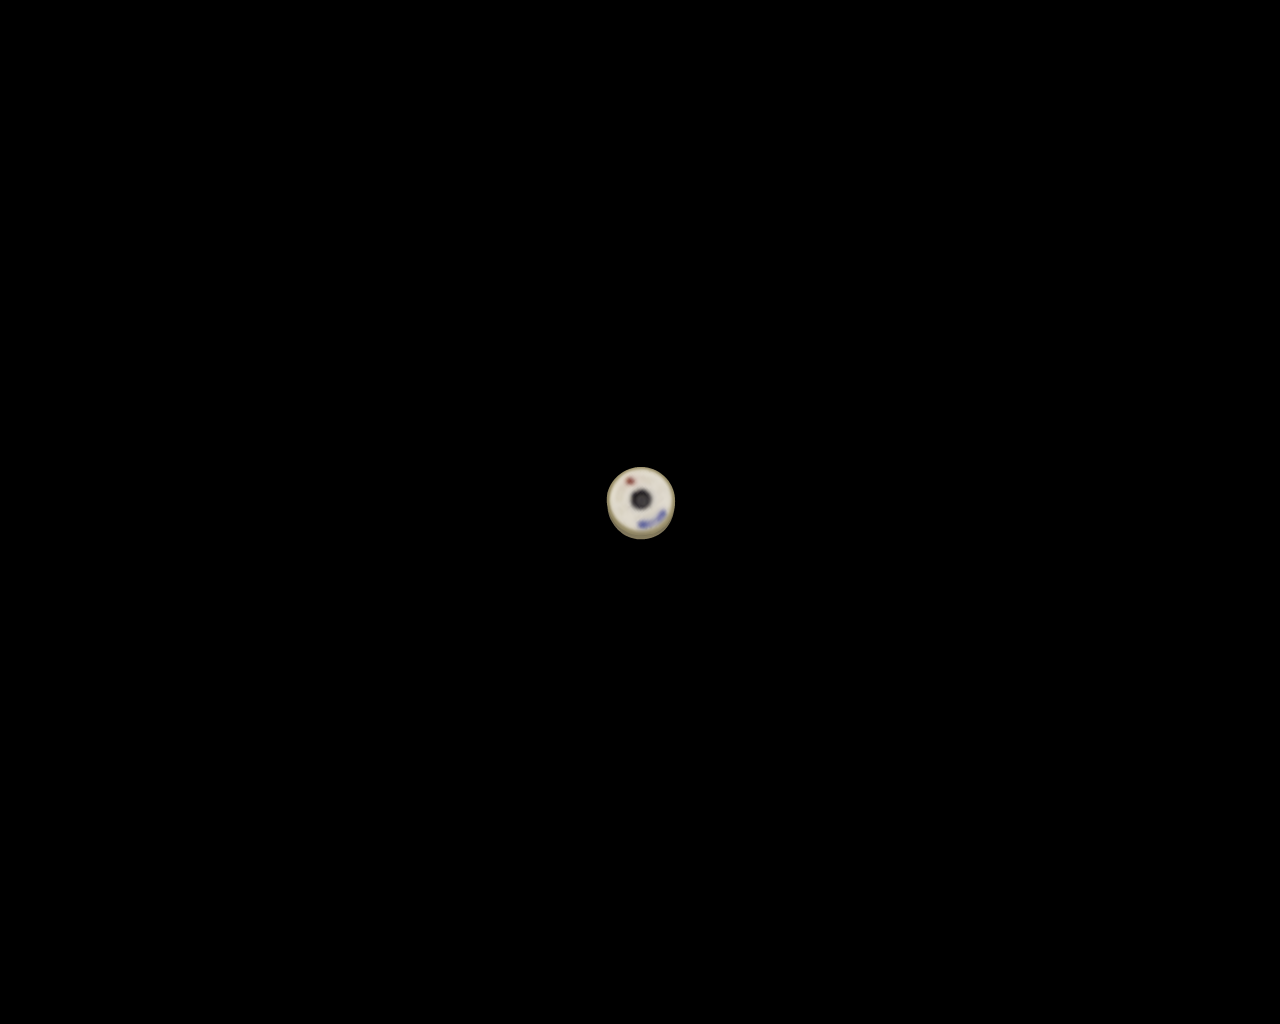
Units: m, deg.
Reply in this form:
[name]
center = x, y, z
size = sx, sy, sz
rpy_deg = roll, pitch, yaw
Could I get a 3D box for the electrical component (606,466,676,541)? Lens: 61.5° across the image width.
[electrical component]
center = 0.001, -0.003, 0.650
size = 0.040, 0.040, 0.078
rpy_deg = 0, -9, 0
